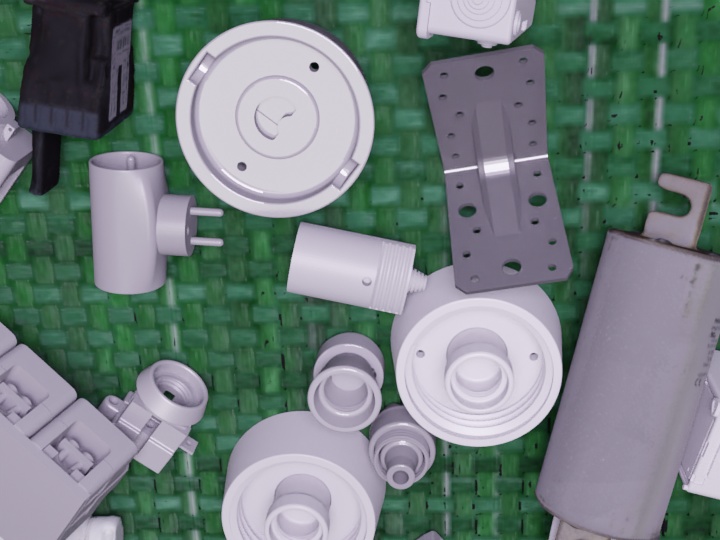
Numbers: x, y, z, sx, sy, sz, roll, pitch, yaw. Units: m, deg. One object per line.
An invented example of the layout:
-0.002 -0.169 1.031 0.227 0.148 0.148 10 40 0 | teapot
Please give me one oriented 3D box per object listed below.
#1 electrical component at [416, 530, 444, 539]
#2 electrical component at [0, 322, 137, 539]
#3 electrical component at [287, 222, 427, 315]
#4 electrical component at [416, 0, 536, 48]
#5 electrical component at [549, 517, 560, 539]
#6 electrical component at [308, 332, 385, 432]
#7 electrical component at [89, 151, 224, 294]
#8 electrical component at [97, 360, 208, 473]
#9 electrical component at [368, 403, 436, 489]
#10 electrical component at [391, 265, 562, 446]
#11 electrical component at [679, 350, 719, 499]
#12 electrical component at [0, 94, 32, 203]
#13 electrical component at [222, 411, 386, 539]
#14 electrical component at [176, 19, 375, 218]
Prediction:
0.052 0.223 0.719 0.061 0.061 0.096 -39 104 16 | electrical component
-0.221 0.096 0.667 0.150 0.062 0.089 41 128 3 | electrical component
0.000 0.000 0.647 0.081 0.043 0.043 12 111 0 | electrical component
0.067 -0.165 0.551 0.048 0.099 0.099 12 112 13 | electrical component
0.154 0.170 0.689 0.057 0.078 0.058 13 152 19 | electrical component
-0.008 0.068 0.667 0.045 0.055 0.045 1 111 3 | electrical component
-0.121 -0.028 0.645 0.079 0.043 0.077 4 111 2 | electrical component
-0.129 0.091 0.690 0.066 0.048 0.055 34 117 -9 | electrical component
0.026 0.114 0.679 0.043 0.062 0.043 1 111 3 | electrical component
0.072 0.056 0.654 0.108 0.060 0.108 1 111 3 | electrical component
0.225 0.096 0.640 0.061 0.096 0.061 14 112 -2 | electrical component
-0.240 -0.081 0.628 0.089 0.050 0.055 37 109 -10 | electrical component
-0.038 0.153 0.699 0.108 0.060 0.108 1 111 3 | electrical component
-0.044 -0.090 0.606 0.108 0.060 0.108 1 111 3 | electrical component
